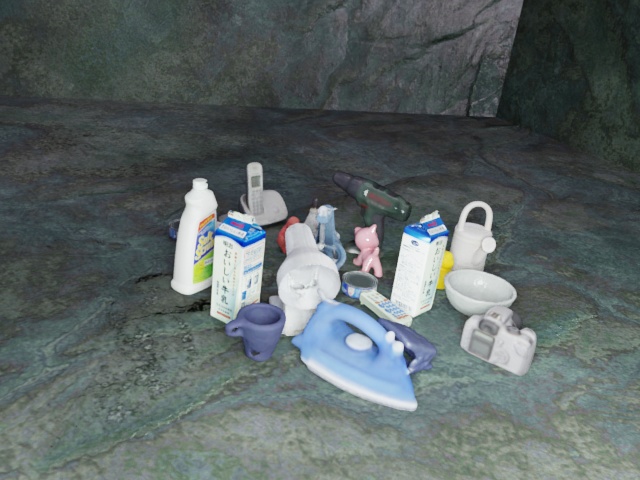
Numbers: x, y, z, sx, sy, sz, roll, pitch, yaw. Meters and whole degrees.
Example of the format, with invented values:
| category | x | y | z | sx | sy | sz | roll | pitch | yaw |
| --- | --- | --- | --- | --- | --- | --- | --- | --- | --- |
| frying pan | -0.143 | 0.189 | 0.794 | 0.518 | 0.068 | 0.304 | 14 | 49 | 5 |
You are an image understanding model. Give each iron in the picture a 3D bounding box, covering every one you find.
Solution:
| category | x | y | z | sx | sy | sz | roll | pitch | yaw |
| --- | --- | --- | --- | --- | --- | --- | --- | --- | --- |
| iron | 0.076 | 0.192 | 1.041 | 0.257 | 0.141 | 0.119 | 23 | 28 | 32 |

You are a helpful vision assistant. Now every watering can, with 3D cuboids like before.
| category | x | y | z | sx | sy | sz | roll | pitch | yaw |
| --- | --- | --- | --- | --- | --- | --- | --- | --- | --- |
| watering can | 0.411 | -0.008 | 1.525 | 0.101 | 0.194 | 0.172 | -9 | 29 | -33 |

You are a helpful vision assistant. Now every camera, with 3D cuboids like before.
| category | x | y | z | sx | sy | sz | roll | pitch | yaw |
| --- | --- | --- | --- | --- | --- | --- | --- | --- | --- |
| camera | 0.386 | 0.189 | 1.189 | 0.142 | 0.101 | 0.137 | 23 | 28 | 32 |

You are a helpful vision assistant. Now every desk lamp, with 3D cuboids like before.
| category | x | y | z | sx | sy | sz | roll | pitch | yaw |
| --- | --- | --- | --- | --- | --- | --- | --- | --- | --- |
| desk lamp | -0.041 | 0.087 | 1.153 | 0.118 | 0.213 | 0.203 | 1 | 25 | -14 |

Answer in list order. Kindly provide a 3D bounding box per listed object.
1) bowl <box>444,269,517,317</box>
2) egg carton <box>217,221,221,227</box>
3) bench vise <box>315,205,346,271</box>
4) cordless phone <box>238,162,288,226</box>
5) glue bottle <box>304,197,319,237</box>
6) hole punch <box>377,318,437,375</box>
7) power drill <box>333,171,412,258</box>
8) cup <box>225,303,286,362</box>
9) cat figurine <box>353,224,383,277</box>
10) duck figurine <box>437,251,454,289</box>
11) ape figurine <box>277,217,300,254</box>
| category | x | y | z | sx | sy | sz | roll | pitch | yaw |
| --- | --- | --- | --- | --- | --- | --- | --- | --- | --- |
| bowl | 0.365 | 0.136 | 1.335 | 0.167 | 0.075 | 0.167 | 6 | 24 | -3 |
| egg carton | -0.271 | 0.003 | 1.455 | 0.107 | 0.069 | 0.150 | 13 | 24 | 12 |
| bench vise | 0.000 | 0.004 | 1.346 | 0.121 | 0.220 | 0.207 | 5 | 24 | -4 |
| cordless phone | -0.162 | -0.137 | 1.659 | 0.093 | 0.185 | 0.148 | 26 | 30 | 37 |
| glue bottle | -0.019 | -0.027 | 1.466 | 0.077 | 0.173 | 0.037 | 25 | 29 | 35 |
| hole punch | 0.166 | 0.199 | 1.114 | 0.101 | 0.091 | 0.108 | -9 | 29 | -33 |
| power drill | 0.127 | -0.064 | 1.549 | 0.229 | 0.208 | 0.076 | 16 | 25 | 19 |
| cup | -0.123 | 0.180 | 1.066 | 0.118 | 0.095 | 0.091 | -10 | 29 | -34 |
| cat figurine | 0.126 | 0.018 | 1.476 | 0.067 | 0.118 | 0.127 | 1 | 24 | -14 |
| duck figurine | 0.310 | 0.070 | 1.453 | 0.077 | 0.086 | 0.105 | 20 | 27 | 27 |
| ape figurine | -0.076 | -0.018 | 1.531 | 0.078 | 0.092 | 0.076 | 3 | 24 | -10 |
